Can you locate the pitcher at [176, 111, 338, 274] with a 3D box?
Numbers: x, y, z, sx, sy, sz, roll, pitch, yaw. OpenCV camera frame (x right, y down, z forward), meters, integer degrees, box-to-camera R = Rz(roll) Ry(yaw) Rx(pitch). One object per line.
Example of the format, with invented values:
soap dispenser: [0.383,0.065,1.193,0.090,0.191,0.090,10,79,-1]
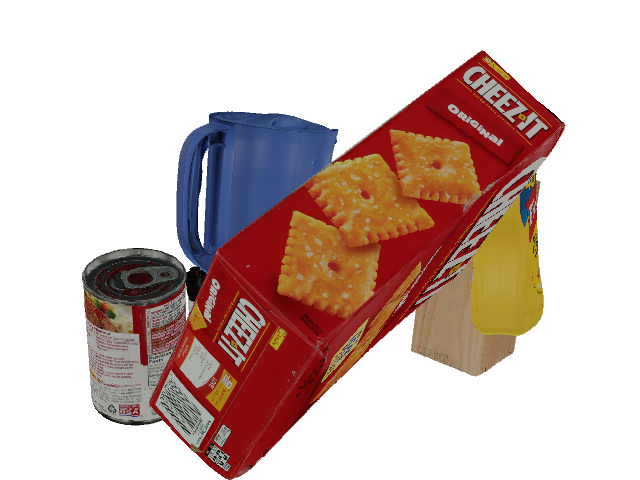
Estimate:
pitcher: [-0.070,-0.011,1.107,0.149,0.243,0.145,8,12,2]

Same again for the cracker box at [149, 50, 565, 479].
cracker box: [0.020,0.015,0.569,0.213,0.072,0.164,-38,-14,-36]

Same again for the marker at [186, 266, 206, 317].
marker: [-0.106,0.079,0.936,0.020,0.121,0.020,-2,25,1]

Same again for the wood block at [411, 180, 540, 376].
wood block: [0.170,0.030,1.176,0.090,0.206,0.090,19,25,33]

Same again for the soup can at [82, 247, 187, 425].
soup can: [-0.124,0.066,0.725,0.068,0.102,0.068,2,29,-2]

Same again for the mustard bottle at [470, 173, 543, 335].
mustard bottle: [0.145,-0.028,0.847,0.058,0.191,0.096,1,18,19]
